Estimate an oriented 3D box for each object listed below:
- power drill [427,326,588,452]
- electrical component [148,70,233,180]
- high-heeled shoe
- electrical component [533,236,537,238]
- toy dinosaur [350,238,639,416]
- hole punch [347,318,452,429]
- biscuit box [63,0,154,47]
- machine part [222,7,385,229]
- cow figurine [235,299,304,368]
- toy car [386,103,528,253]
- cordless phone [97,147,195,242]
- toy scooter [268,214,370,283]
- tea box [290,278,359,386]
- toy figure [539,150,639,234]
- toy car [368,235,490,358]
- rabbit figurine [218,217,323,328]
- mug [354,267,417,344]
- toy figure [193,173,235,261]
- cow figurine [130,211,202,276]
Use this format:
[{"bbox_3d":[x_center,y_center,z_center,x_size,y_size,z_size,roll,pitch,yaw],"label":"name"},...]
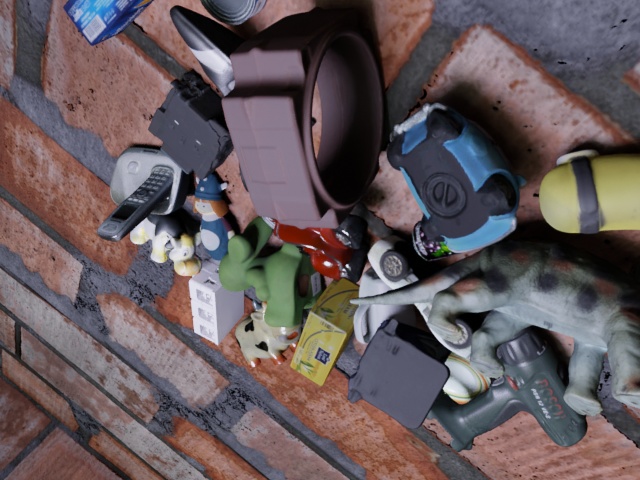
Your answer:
[{"bbox_3d":[0.245,0.204,0.765,0.207,0.086,0.232,-38,94,27],"label":"power drill"},{"bbox_3d":[-0.182,-0.157,0.783,0.115,0.058,0.134,43,137,-2],"label":"electrical component"},{"bbox_3d":[-0.119,-0.166,0.687,0.145,0.086,0.248,-37,120,25],"label":"high-heeled shoe"},{"bbox_3d":[0.279,0.038,0.656,0.094,0.021,0.063,40,137,-1],"label":"electrical component"},{"bbox_3d":[0.250,0.063,0.583,0.405,0.192,0.131,22,152,19],"label":"toy dinosaur"},{"bbox_3d":[0.116,0.177,0.746,0.116,0.092,0.142,30,111,15],"label":"hole punch"},{"bbox_3d":[-0.247,-0.323,0.681,0.203,0.063,0.059,-15,116,42],"label":"biscuit box"},{"bbox_3d":[-0.003,-0.128,0.575,0.087,0.201,0.200,6,128,27],"label":"machine part"},{"bbox_3d":[-0.091,0.158,0.969,0.195,0.085,0.127,-26,96,55],"label":"cow figurine"},{"bbox_3d":[0.153,-0.074,0.586,0.109,0.103,0.161,-33,89,48],"label":"toy car"},{"bbox_3d":[-0.301,-0.064,0.853,0.147,0.184,0.088,12,136,26],"label":"cordless phone"},{"bbox_3d":[-0.002,-0.002,0.738,0.135,0.075,0.183,15,161,11],"label":"toy scooter"},{"bbox_3d":[0.015,0.150,0.880,0.068,0.098,0.169,29,139,12],"label":"tea box"},{"bbox_3d":[0.307,-0.046,0.514,0.180,0.089,0.082,8,122,33],"label":"toy figure"},{"bbox_3d":[0.148,0.072,0.706,0.202,0.073,0.056,48,125,18],"label":"toy car"},{"bbox_3d":[-0.098,0.051,0.856,0.170,0.121,0.158,6,122,27],"label":"rabbit figurine"},{"bbox_3d":[0.087,0.093,0.782,0.081,0.109,0.107,22,129,47],"label":"mug"},{"bbox_3d":[-0.173,-0.037,0.882,0.064,0.058,0.154,-7,126,1],"label":"toy figure"},{"bbox_3d":[-0.257,-0.010,0.933,0.168,0.068,0.098,33,117,30],"label":"cow figurine"}]
